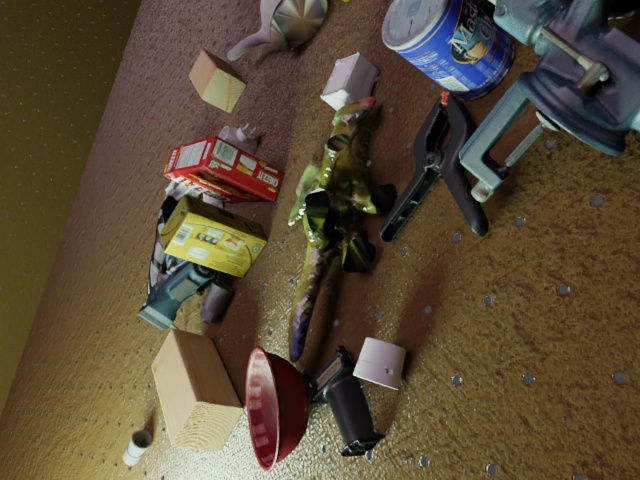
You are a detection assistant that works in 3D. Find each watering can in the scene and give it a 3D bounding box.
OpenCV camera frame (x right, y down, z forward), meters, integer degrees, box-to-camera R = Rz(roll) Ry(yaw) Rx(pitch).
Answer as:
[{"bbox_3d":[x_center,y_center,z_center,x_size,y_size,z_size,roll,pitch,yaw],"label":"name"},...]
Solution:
[{"bbox_3d":[-0.096,-0.506,1.180,0.342,0.103,0.230,-45,40,26],"label":"watering can"}]

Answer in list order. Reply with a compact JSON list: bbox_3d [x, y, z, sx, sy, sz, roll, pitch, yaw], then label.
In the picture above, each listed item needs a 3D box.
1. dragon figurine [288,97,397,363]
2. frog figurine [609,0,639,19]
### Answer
[{"bbox_3d":[0.002,-0.041,0.810,0.409,0.121,0.244,-67,17,3],"label":"dragon figurine"},{"bbox_3d":[0.318,-0.315,0.509,0.137,0.122,0.159,-172,92,-75],"label":"frog figurine"}]
